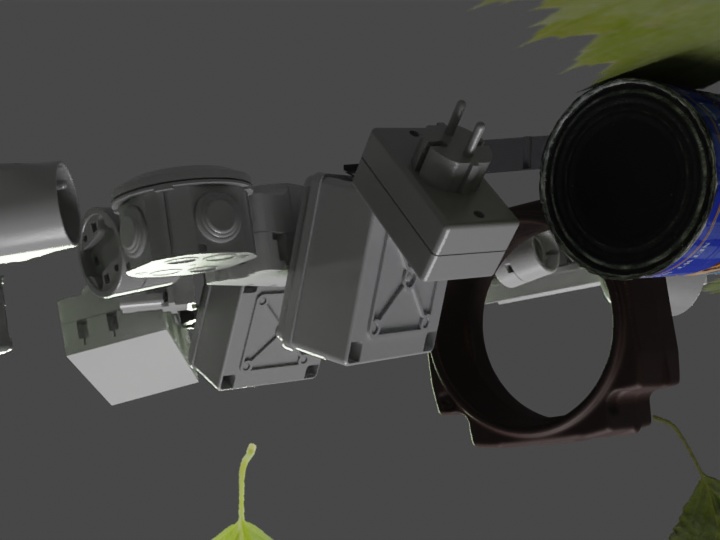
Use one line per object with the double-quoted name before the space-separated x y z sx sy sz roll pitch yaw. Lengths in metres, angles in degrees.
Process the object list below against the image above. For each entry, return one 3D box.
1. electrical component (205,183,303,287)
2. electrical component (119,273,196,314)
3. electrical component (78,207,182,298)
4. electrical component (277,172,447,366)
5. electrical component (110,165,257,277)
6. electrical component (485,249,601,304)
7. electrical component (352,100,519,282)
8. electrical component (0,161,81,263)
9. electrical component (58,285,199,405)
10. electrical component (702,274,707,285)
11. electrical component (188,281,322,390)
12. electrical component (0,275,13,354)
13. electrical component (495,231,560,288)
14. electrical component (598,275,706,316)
"electrical component" -0.057 -0.022 0.686 0.050 0.055 0.089 -12 172 30
"electrical component" -0.169 0.013 0.888 0.064 0.042 0.081 -6 172 -9
"electrical component" -0.140 -0.013 0.665 0.047 0.055 0.055 -8 174 -42
"electrical component" 0.009 -0.002 0.673 0.056 0.108 0.109 16 -170 32
"electrical component" -0.098 -0.027 0.610 0.080 0.051 0.080 -9 173 -1
"electrical component" 0.185 -0.007 1.092 0.121 0.063 0.079 -12 172 27
"electrical component" 0.044 -0.050 0.551 0.047 0.083 0.075 -5 134 -32
"electrical component" -0.182 -0.025 0.551 0.077 0.043 0.079 -9 173 -1
"electrical component" -0.212 0.064 0.996 0.089 0.061 0.150 -15 157 -3
"electrical component" 0.310 -0.017 1.106 0.079 0.077 0.043 -9 174 0
"electrical component" -0.080 0.040 0.917 0.109 0.108 0.056 -3 -153 -41
"electrical component" -0.317 0.039 0.834 0.096 0.061 0.061 -15 171 43
"electrical component" 0.158 -0.015 1.027 0.047 0.055 0.055 -19 169 38
"electrical component" 0.259 -0.011 0.985 0.060 0.108 0.108 0 170 -21
